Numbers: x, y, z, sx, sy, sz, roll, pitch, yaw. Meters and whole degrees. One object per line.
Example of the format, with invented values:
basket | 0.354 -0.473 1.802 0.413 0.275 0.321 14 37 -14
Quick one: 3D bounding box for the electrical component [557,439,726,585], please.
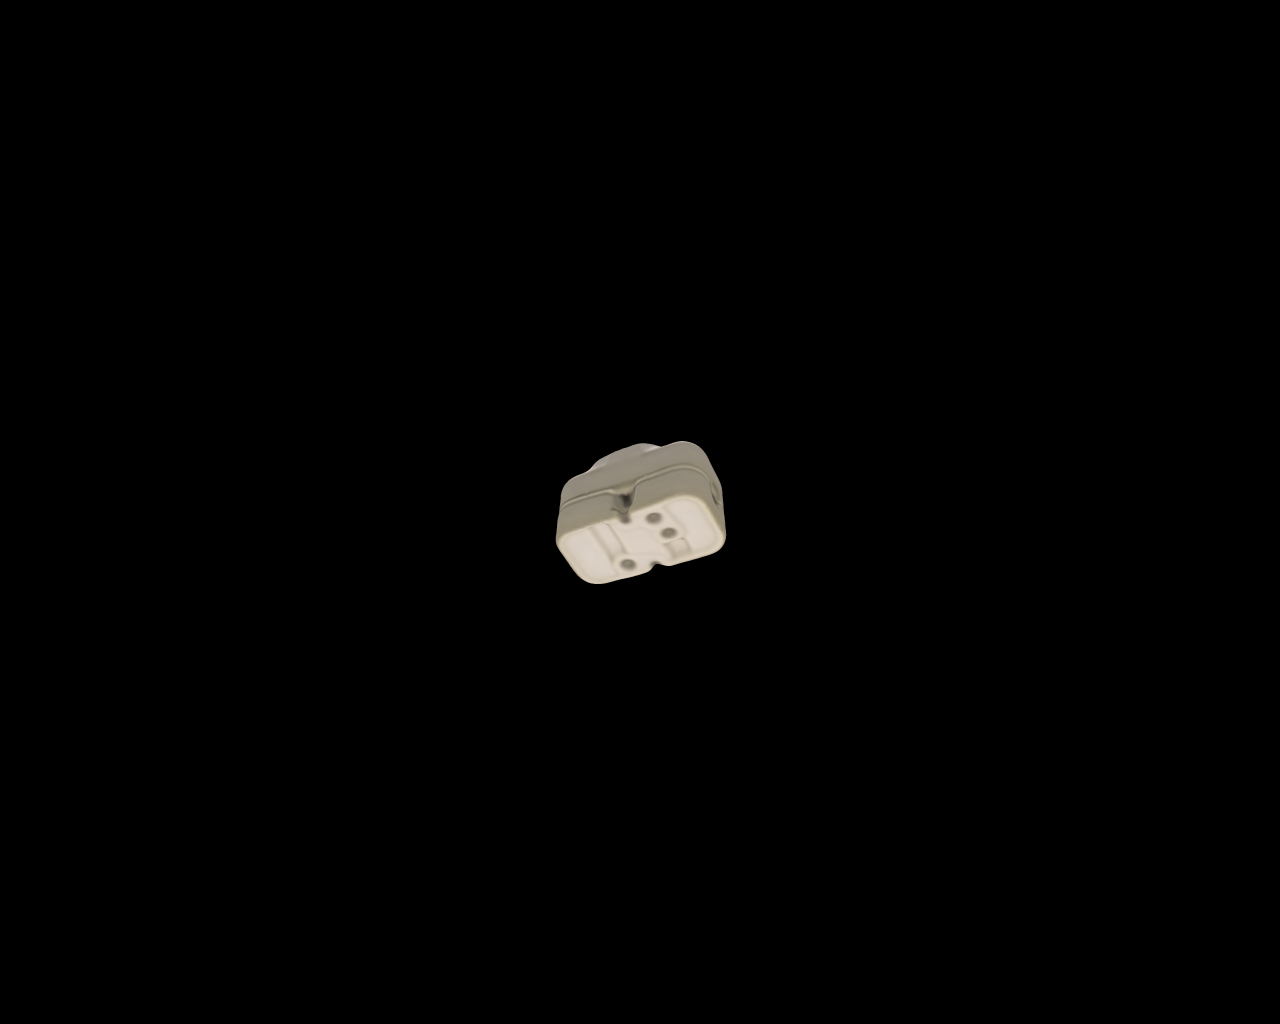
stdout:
electrical component | 0.001 -0.003 0.650 0.095 0.059 0.053 -17 -48 16
